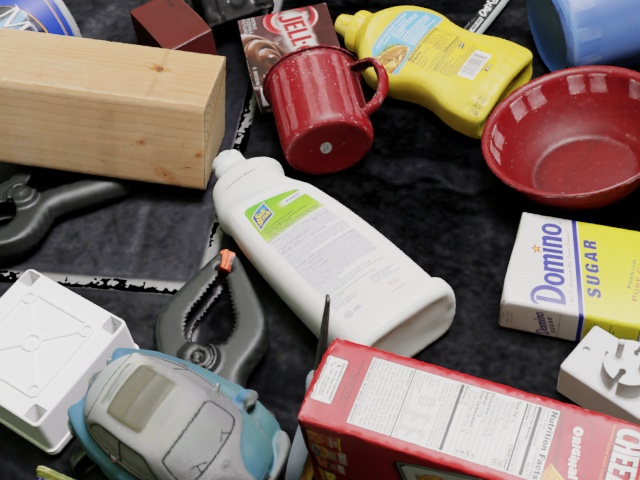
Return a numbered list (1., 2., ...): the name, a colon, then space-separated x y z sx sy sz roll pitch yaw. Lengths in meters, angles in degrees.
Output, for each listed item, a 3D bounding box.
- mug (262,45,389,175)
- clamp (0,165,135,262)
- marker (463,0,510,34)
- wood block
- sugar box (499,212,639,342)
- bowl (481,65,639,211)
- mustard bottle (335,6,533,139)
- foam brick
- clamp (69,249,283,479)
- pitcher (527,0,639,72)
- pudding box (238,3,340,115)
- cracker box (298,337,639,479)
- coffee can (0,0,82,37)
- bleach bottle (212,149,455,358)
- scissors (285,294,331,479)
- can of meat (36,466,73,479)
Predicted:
1. mug: 0.011 -0.117 0.946 0.117 0.093 0.081 -27 55 21
2. clamp: -0.251 -0.031 0.951 0.120 0.039 0.171 19 55 26
3. marker: 0.168 -0.227 1.056 0.020 0.020 0.121 27 61 24
4. wood block: -0.194 -0.118 0.950 0.206 0.090 0.090 8 40 3
5. sugar box: 0.236 0.038 0.835 0.176 0.048 0.093 11 55 13
6. bowl: 0.221 -0.076 0.903 0.162 0.055 0.162 -12 44 12
7. mustard bottle: 0.094 -0.170 0.999 0.192 0.058 0.096 29 69 25
8. foam brick: -0.143 -0.198 1.054 0.053 0.051 0.078 -30 56 -17
9. clamp: -0.102 0.103 0.833 0.164 0.036 0.210 0 57 7
10. pitcher: 0.318 -0.234 0.988 0.242 0.149 0.145 -19 69 -3
11. pudding box: -0.026 -0.176 1.028 0.090 0.039 0.113 -13 50 -2
12. cracker box: 0.103 0.153 0.692 0.214 0.164 0.072 14 58 17
13. coffee can: -0.316 -0.185 1.033 0.140 0.103 0.103 -39 59 -21
14. bleach bottle: -0.006 0.001 0.883 0.102 0.068 0.251 -32 54 -17
15. scissors: 0.003 0.095 0.739 0.016 0.202 0.096 18 34 10
16. can of meat: -0.174 0.219 0.744 0.102 0.057 0.083 18 59 19
